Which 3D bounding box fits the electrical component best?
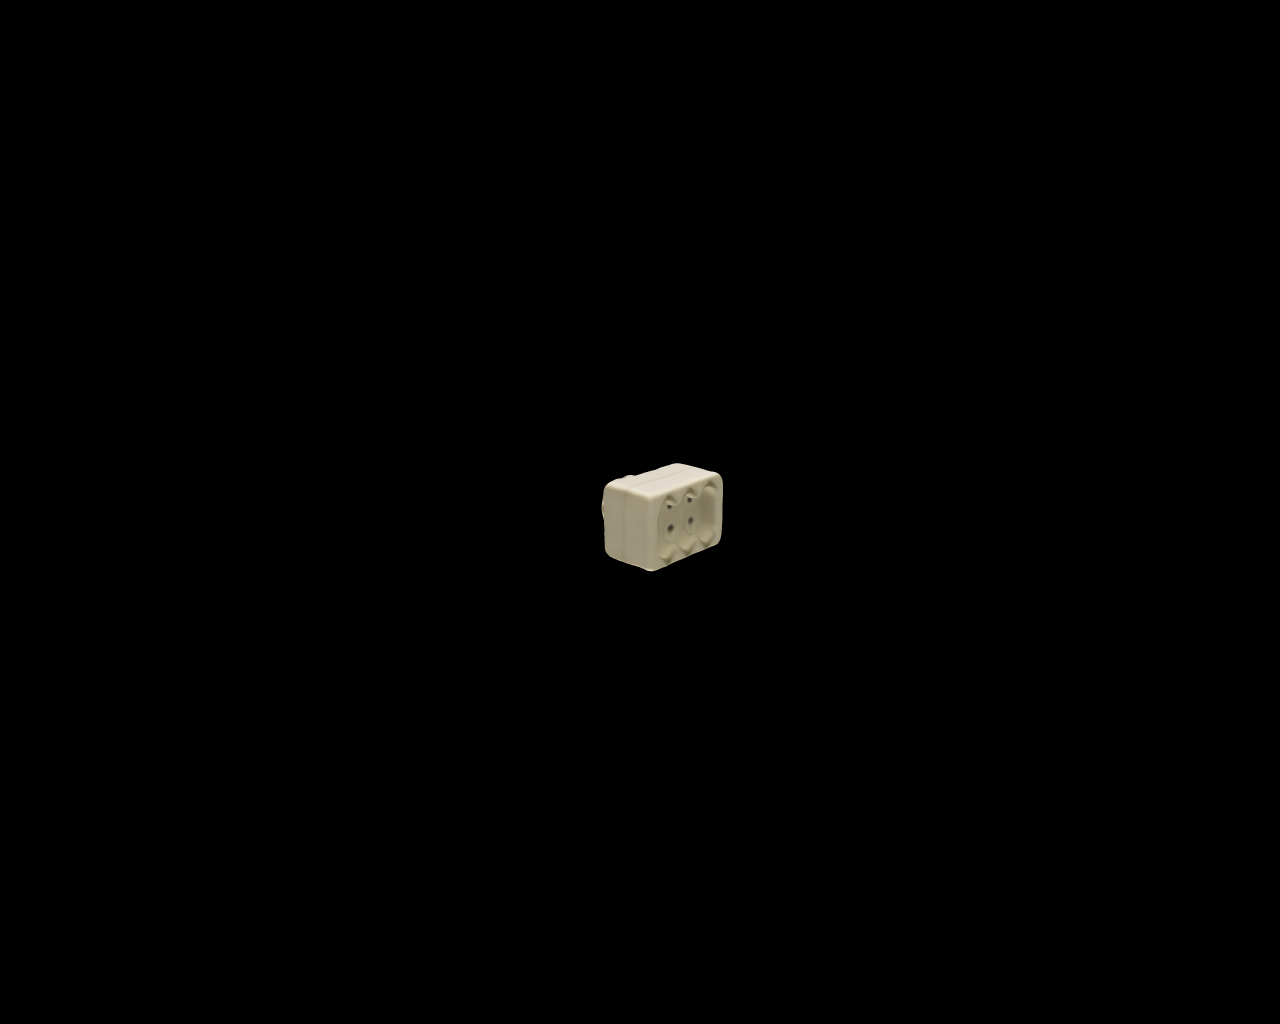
[{"bbox_3d":[0.001,-0.003,0.650,0.077,0.047,0.066,18,26,41],"label":"electrical component"}]
